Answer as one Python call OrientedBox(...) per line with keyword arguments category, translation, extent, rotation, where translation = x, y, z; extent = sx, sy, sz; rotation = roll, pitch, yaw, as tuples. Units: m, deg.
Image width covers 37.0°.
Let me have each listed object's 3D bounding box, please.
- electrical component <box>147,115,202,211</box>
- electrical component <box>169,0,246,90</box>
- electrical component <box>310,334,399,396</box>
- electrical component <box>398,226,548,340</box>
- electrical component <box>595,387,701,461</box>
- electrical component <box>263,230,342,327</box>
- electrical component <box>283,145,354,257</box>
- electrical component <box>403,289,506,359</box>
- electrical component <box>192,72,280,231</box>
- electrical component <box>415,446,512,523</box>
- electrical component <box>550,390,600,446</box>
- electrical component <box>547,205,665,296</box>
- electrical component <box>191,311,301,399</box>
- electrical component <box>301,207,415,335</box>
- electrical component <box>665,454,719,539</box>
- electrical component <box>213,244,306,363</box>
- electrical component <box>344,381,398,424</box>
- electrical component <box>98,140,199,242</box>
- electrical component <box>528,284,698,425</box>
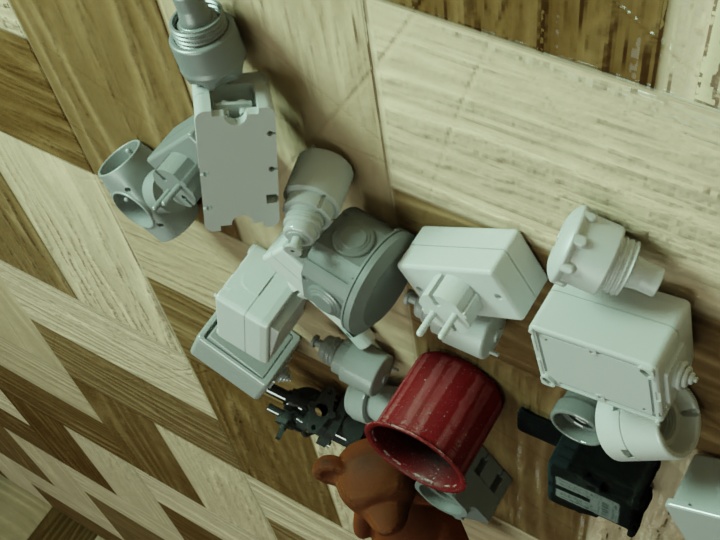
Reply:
OrientedBox(category="electrical component", translation=(-0.123, -0.071, 0.774), extent=(0.047, 0.075, 0.083), rotation=(44, 153, -18))
OrientedBox(category="electrical component", translation=(-0.096, -0.145, 0.655), extent=(0.043, 0.043, 0.062), rotation=(20, 148, 30))
OrientedBox(category="electrical component", translation=(-0.007, 0.078, 0.931), extent=(0.078, 0.040, 0.040), rotation=(26, 153, 19))
OrientedBox(category="electrical component", translation=(0.063, 0.015, 0.697), extent=(0.083, 0.075, 0.047), rotation=(5, 141, 47))
OrientedBox(category="electrical component", translation=(0.192, 0.100, 0.713), extent=(0.047, 0.055, 0.055), rotation=(-9, 131, 51))
OrientedBox(category="electrical component", translation=(-0.032, 0.001, 0.822), extent=(0.083, 0.047, 0.076), rotation=(42, 154, -14))
OrientedBox(category="electrical component", translation=(-0.032, -0.045, 0.715), extent=(0.040, 0.078, 0.040), rotation=(15, 153, 8))
OrientedBox(category="electrical component", translation=(0.067, 0.033, 0.764), extent=(0.078, 0.040, 0.040), rotation=(23, 152, 23))
OrientedBox(category="electrical component", translation=(-0.081, -0.079, 0.702), extent=(0.050, 0.055, 0.089), rotation=(-5, 129, -8))
OrientedBox(category="electrical component", translation=(0.087, 0.187, 0.985), extent=(0.050, 0.055, 0.089), rotation=(-2, 136, 52))
OrientedBox(category="electrical component", translation=(0.160, 0.092, 0.746), extent=(0.040, 0.046, 0.040), rotation=(28, 153, 15))
OrientedBox(category="electrical component", translation=(0.140, -0.005, 0.609), extent=(0.062, 0.048, 0.048), rotation=(24, 153, 6))
OrientedBox(category="electrical component", translation=(-0.102, 0.073, 1.012), extent=(0.096, 0.061, 0.061), rotation=(36, 154, -1))
OrientedBox(category="electrical component", translation=(0.000, 0.000, 0.745), extent=(0.051, 0.080, 0.080), rotation=(32, 155, 20))
OrientedBox(category="electrical component", translation=(0.275, 0.177, 0.749), extent=(0.100, 0.048, 0.099), rotation=(6, 142, 46))
OrientedBox(category="electrical component", translation=(-0.082, 0.035, 0.922), extent=(0.061, 0.061, 0.096), rotation=(30, 154, 10))
OrientedBox(category="electrical component", translation=(0.020, 0.120, 0.964), extent=(0.055, 0.045, 0.045), rotation=(15, 148, 37))
OrientedBox(category="electrical component", translation=(-0.162, -0.064, 0.870), extent=(0.079, 0.044, 0.077), rotation=(1, 138, 50))
OrientedBox(category="electrical component", translation=(0.160, 0.043, 0.646), extent=(0.096, 0.061, 0.061), rotation=(18, 150, 31))
